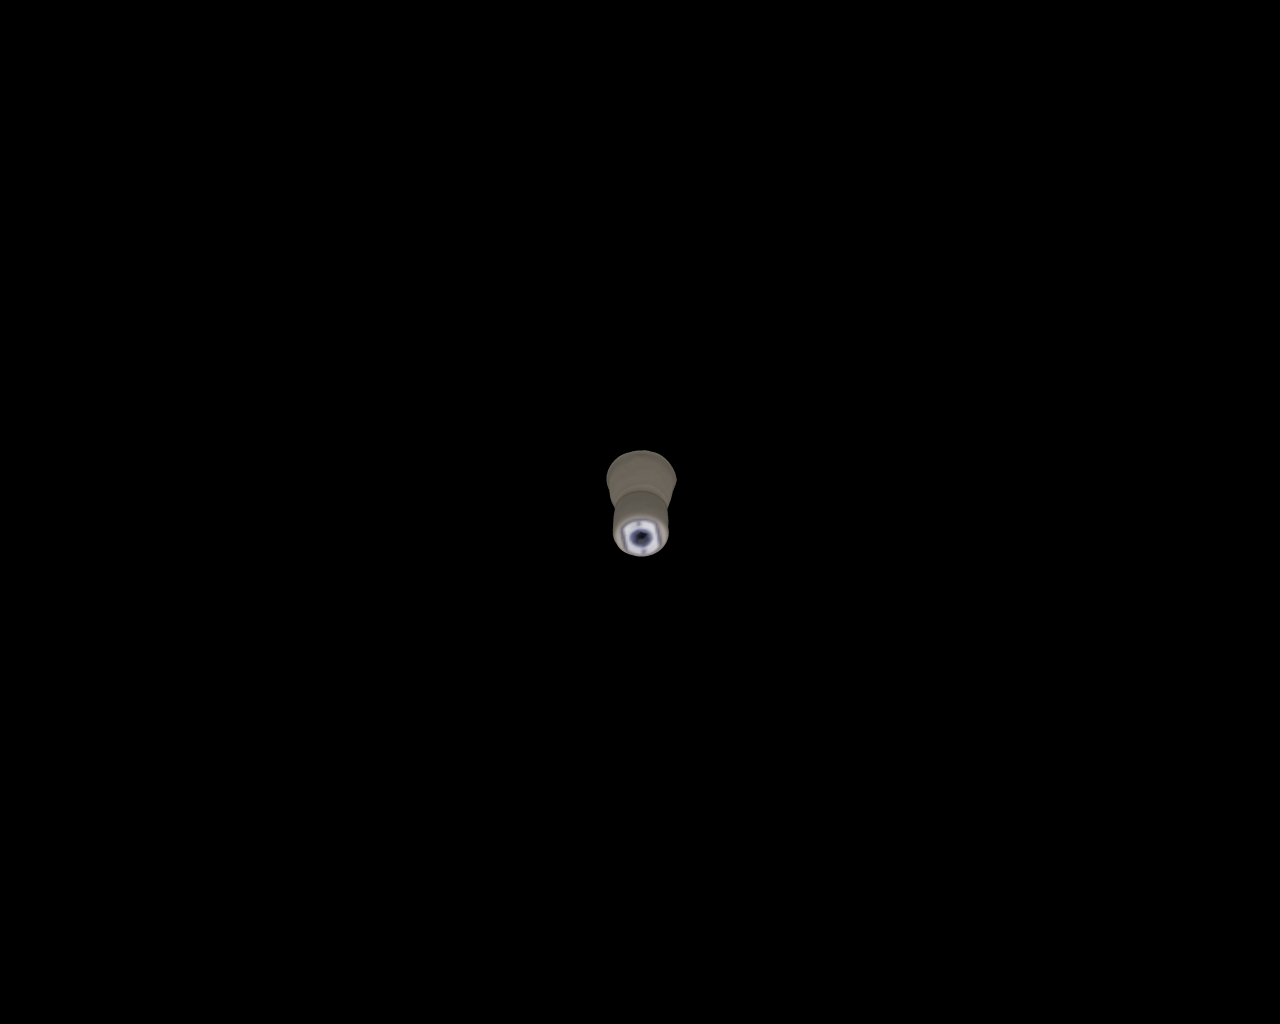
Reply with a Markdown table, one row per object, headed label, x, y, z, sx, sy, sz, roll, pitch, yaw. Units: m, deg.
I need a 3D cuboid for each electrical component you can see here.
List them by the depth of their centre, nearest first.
| label | x | y | z | sx | sy | sz | roll | pitch | yaw |
| --- | --- | --- | --- | --- | --- | --- | --- | --- | --- |
| electrical component | 0.001 | -0.003 | 0.650 | 0.044 | 0.044 | 0.065 | 0 | 36 | 0 |
